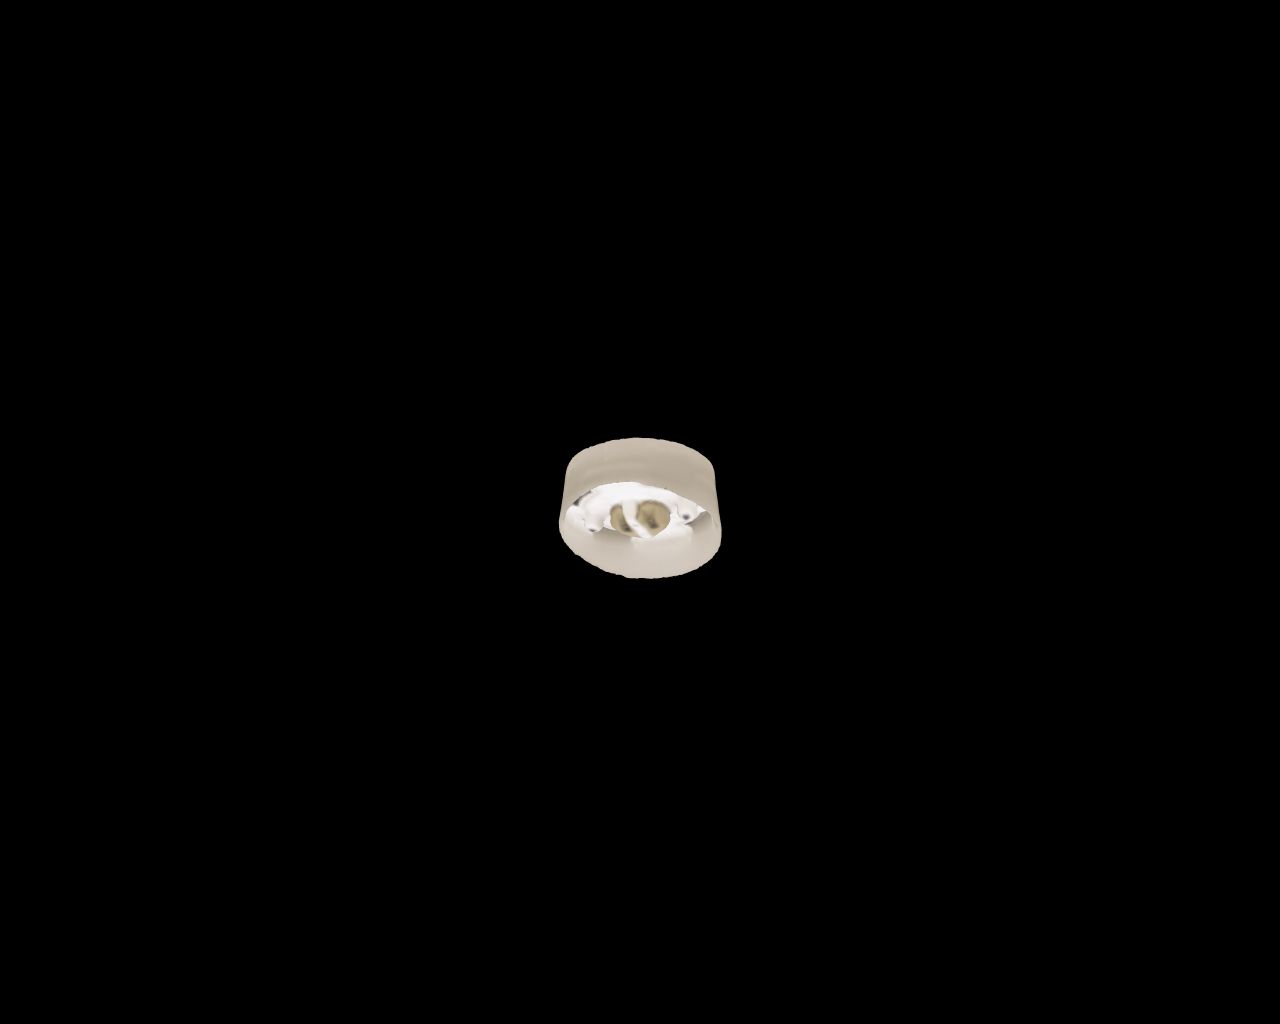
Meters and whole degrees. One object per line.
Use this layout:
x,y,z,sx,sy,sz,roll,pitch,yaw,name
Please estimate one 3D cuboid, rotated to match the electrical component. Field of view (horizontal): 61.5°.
0.001,-0.003,0.650,0.099,0.064,0.099,0,-23,0,electrical component
